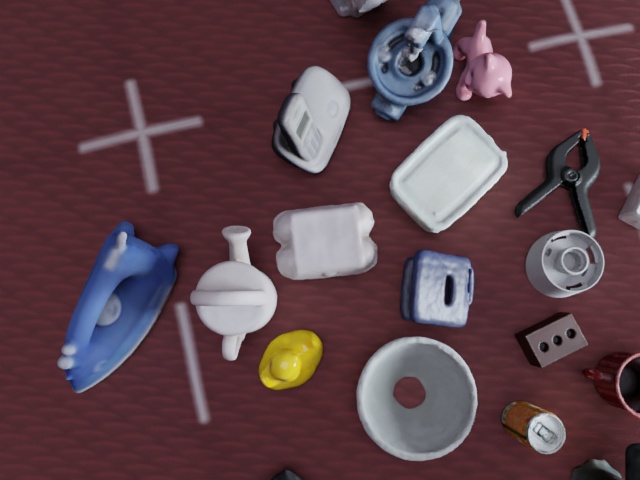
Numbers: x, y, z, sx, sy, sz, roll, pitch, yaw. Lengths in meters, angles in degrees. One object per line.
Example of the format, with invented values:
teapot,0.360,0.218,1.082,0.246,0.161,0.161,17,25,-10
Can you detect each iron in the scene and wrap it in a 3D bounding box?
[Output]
iron,-0.302,0.101,0.795,0.118,0.141,0.258,24,83,3

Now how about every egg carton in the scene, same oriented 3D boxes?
egg carton,0.008,0.003,0.844,0.150,0.069,0.107,-8,83,-1

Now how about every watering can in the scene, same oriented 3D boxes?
watering can,-0.118,0.071,0.772,0.101,0.194,0.173,-19,83,-2

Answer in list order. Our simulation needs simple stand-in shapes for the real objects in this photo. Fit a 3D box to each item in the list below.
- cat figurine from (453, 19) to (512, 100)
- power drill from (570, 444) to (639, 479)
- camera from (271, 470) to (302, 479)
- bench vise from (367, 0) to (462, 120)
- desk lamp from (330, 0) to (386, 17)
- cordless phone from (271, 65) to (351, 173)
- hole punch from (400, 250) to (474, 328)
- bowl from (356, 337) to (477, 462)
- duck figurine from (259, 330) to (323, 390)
cat figurine,0.245,-0.262,0.853,0.067,0.118,0.128,-5,83,0
power drill,0.396,0.370,0.727,0.075,0.208,0.230,4,83,1
camera,-0.060,0.399,0.777,0.143,0.101,0.137,41,85,5
bench vise,0.136,-0.292,0.806,0.121,0.220,0.207,13,83,2
desk lamp,0.059,-0.410,0.824,0.118,0.213,0.203,-32,84,-4
cordless phone,-0.014,-0.185,0.809,0.094,0.185,0.148,19,83,3
hole punch,0.172,0.069,0.824,0.101,0.091,0.109,5,83,1
bowl,0.132,0.220,0.813,0.167,0.075,0.167,0,83,0
duck figurine,-0.043,0.172,0.814,0.104,0.086,0.077,-38,84,-4
